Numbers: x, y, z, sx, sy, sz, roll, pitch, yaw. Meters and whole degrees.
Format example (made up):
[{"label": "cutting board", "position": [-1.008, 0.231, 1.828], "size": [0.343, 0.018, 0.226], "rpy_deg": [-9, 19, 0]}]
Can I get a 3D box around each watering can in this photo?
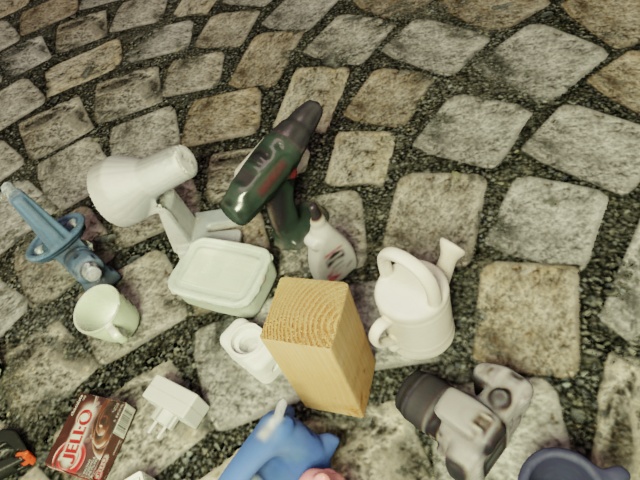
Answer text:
[{"label": "watering can", "position": [0.128, 0.069, 0.775], "size": [0.100, 0.194, 0.173], "rpy_deg": [12, 57, 25]}]

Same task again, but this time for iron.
[{"label": "iron", "position": [-0.092, 0.311, 0.685], "size": [0.118, 0.142, 0.259], "rpy_deg": [23, 62, 31]}]

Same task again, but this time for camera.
[{"label": "camera", "position": [0.172, 0.206, 0.714], "size": [0.136, 0.101, 0.143], "rpy_deg": [29, 66, 33]}]

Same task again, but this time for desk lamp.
[{"label": "desk lamp", "position": [-0.261, -0.070, 0.993], "size": [0.203, 0.214, 0.118], "rpy_deg": [-9, 51, 10]}]

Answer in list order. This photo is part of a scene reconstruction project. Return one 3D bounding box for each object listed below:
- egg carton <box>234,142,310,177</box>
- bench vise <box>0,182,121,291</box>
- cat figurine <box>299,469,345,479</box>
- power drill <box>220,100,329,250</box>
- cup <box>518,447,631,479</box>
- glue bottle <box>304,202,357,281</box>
[{"label": "egg carton", "position": [-0.091, -0.130, 1.084], "size": [0.107, 0.069, 0.150], "rpy_deg": [20, 61, 30]}, {"label": "bench vise", "position": [-0.446, -0.009, 0.998], "size": [0.206, 0.220, 0.121], "rpy_deg": [13, 58, 26]}, {"label": "cat figurine", "position": [0.025, 0.307, 0.668], "size": [0.127, 0.118, 0.067], "rpy_deg": [6, 55, 21]}, {"label": "power drill", "position": [-0.056, -0.089, 0.949], "size": [0.075, 0.209, 0.230], "rpy_deg": [28, 65, 33]}, {"label": "cup", "position": [0.275, 0.282, 0.626], "size": [0.117, 0.095, 0.091], "rpy_deg": [-19, 49, 2]}, {"label": "glue bottle", "position": [0.008, 0.003, 0.879], "size": [0.078, 0.173, 0.037], "rpy_deg": [-41, 52, -16]}]
